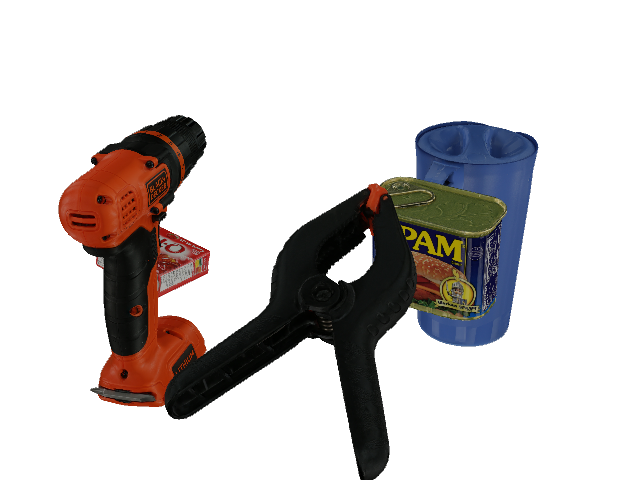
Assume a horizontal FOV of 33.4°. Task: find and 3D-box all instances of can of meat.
[{"bbox_3d":[0.087,0.007,0.816,0.102,0.084,0.057,16,36,26],"label":"can of meat"}]

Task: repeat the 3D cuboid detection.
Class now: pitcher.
[{"bbox_3d":[0.163,-0.002,1.206,0.149,0.243,0.145,-5,26,-10],"label":"pitcher"}]

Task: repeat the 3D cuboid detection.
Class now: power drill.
[{"bbox_3d":[-0.126,0.013,0.790,0.057,0.188,0.184,4,24,18],"label":"power drill"}]

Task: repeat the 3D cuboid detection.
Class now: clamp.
[{"bbox_3d":[0.010,0.046,0.562,0.120,0.171,0.039,26,-27,19],"label":"clamp"}]

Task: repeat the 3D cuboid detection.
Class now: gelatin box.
[{"bbox_3d":[-0.166,0.016,1.051,0.089,0.030,0.073,25,32,30],"label":"gelatin box"}]
